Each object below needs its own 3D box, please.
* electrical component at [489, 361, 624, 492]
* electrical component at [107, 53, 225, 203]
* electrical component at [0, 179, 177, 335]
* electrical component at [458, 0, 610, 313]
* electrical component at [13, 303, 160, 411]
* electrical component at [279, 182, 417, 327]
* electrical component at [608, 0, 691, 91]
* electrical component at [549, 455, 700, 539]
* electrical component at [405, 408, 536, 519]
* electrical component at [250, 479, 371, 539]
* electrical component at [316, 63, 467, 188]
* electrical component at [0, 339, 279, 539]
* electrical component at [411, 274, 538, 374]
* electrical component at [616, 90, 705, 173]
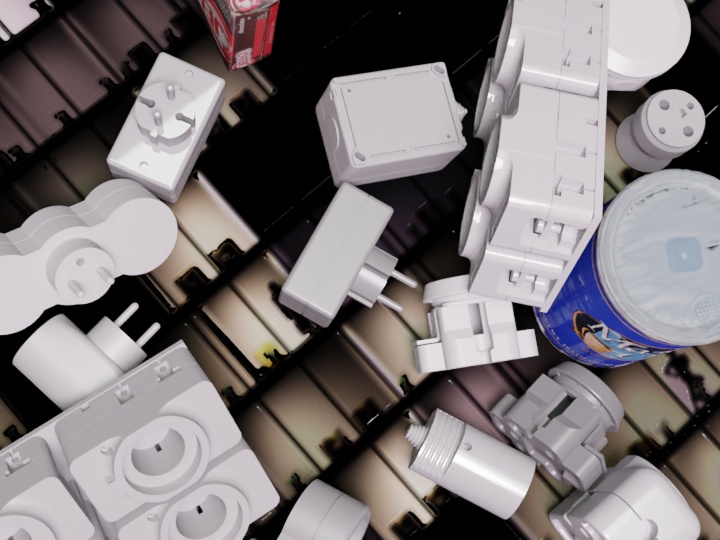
[{"bbox_3d":[0.132,0.097,0.693,0.057,0.058,0.078,-44,52,-14],"label":"electrical component"},{"bbox_3d":[-0.124,-0.097,0.692,0.047,0.075,0.083,24,77,-2],"label":"electrical component"},{"bbox_3d":[-0.173,-0.003,0.653,0.138,0.074,0.052,-27,127,-24],"label":"electrical component"},{"bbox_3d":[0.108,-0.084,0.675,0.060,0.105,0.186,12,58,-2],"label":"electrical component"},{"bbox_3d":[-0.161,0.056,0.674,0.077,0.044,0.079,43,77,2],"label":"electrical component"},{"bbox_3d":[0.000,0.000,0.704,0.076,0.047,0.083,30,77,-1],"label":"electrical component"},{"bbox_3d":[0.186,-0.166,0.756,0.080,0.051,0.080,1,79,-7],"label":"electrical component"},{"bbox_3d":[0.166,0.155,0.670,0.059,0.095,0.053,-38,86,-12],"label":"electrical component"},{"bbox_3d":[0.067,0.122,0.691,0.081,0.043,0.043,28,77,-1],"label":"electrical component"},{"bbox_3d":[-0.058,0.187,0.651,0.074,0.052,0.138,26,66,15],"label":"electrical component"},{"bbox_3d":[0.025,-0.096,0.722,0.096,0.061,0.061,-12,81,-17],"label":"electrical component"},{"bbox_3d":[-0.152,0.141,0.625,0.186,0.060,0.105,-32,121,-12],"label":"electrical component"},{"bbox_3d":[0.072,0.034,0.702,0.078,0.058,0.057,-8,83,-8],"label":"electrical component"},{"bbox_3d":[0.208,-0.096,0.744,0.045,0.055,0.045,1,79,-7],"label":"electrical component"}]
